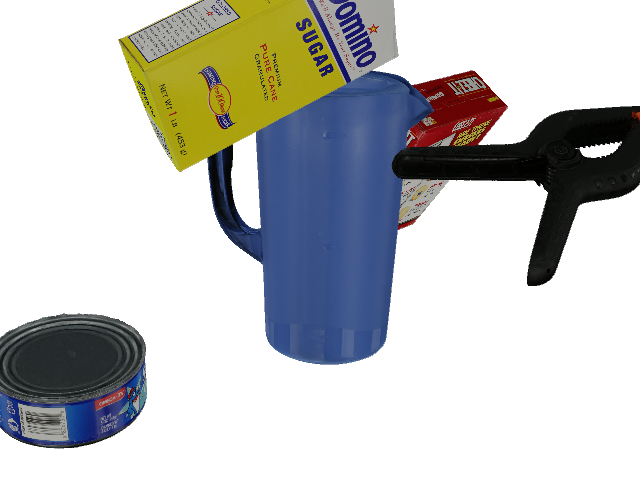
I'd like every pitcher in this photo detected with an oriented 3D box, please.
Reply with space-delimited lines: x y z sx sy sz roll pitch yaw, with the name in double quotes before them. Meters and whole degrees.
"pitcher" -0.003 -0.024 0.913 0.144 0.243 0.149 -12 23 -36

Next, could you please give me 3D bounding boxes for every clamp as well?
"clamp" 0.182 -0.047 0.805 0.209 0.036 0.165 -20 46 -19

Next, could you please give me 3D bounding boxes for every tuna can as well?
"tuna can" -0.138 0.076 0.587 0.086 0.034 0.086 1 27 -1

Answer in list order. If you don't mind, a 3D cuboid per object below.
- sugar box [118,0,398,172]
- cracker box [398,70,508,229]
"sugar box" -0.034 -0.125 0.696 0.176 0.048 0.093 -28 -37 -11
"cracker box" 0.092 -0.088 1.219 0.163 0.072 0.214 -22 -25 -45
